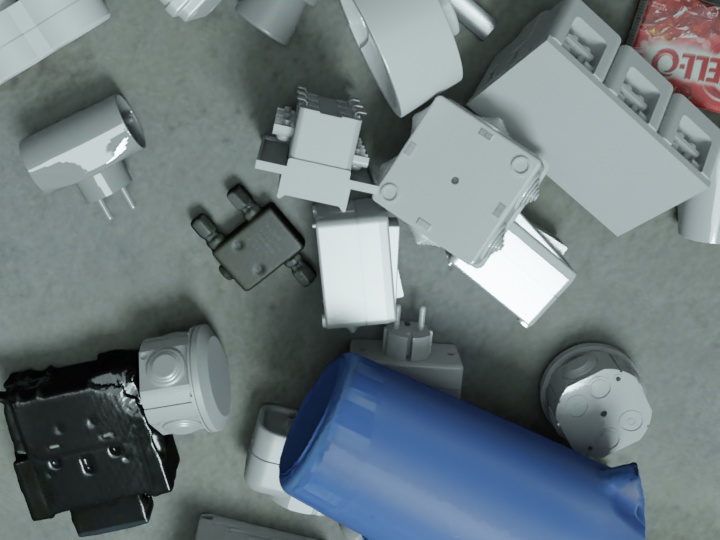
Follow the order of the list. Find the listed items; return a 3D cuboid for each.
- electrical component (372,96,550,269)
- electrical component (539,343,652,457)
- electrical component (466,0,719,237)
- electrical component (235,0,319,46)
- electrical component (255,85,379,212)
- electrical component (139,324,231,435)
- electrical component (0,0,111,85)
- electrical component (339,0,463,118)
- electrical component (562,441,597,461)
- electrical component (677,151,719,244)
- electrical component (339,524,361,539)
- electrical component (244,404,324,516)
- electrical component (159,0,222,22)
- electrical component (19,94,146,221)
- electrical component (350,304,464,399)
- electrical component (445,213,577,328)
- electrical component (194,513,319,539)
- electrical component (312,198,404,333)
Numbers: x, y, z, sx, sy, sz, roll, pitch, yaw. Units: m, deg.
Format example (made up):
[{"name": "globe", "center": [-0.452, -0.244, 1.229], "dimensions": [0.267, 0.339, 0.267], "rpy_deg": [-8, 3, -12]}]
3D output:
[{"name": "electrical component", "center": [0.067, -0.059, 0.728], "dimensions": [0.100, 0.048, 0.099], "rpy_deg": [35, 98, 10]}, {"name": "electrical component", "center": [0.183, 0.101, 0.834], "dimensions": [0.080, 0.051, 0.080], "rpy_deg": [-1, 107, -2]}, {"name": "electrical component", "center": [0.165, -0.106, 0.746], "dimensions": [0.150, 0.061, 0.089], "rpy_deg": [39, 144, -13]}, {"name": "electrical component", "center": [-0.053, -0.189, 0.737], "dimensions": [0.045, 0.045, 0.055], "rpy_deg": [34, 103, -12]}, {"name": "electrical component", "center": [-0.027, -0.086, 0.730], "dimensions": [0.079, 0.121, 0.063], "rpy_deg": [12, 104, -6]}, {"name": "electrical component", "center": [-0.129, 0.083, 0.801], "dimensions": [0.051, 0.080, 0.080], "rpy_deg": [-10, 107, 6]}, {"name": "electrical component", "center": [-0.247, -0.170, 0.731], "dimensions": [0.138, 0.052, 0.073], "rpy_deg": [-29, 106, 7]}, {"name": "electrical component", "center": [0.031, -0.164, 0.719], "dimensions": [0.060, 0.108, 0.108], "rpy_deg": [-26, 107, -1]}, {"name": "electrical component", "center": [0.177, 0.165, 0.860], "dimensions": [0.046, 0.040, 0.040], "rpy_deg": [40, 102, -19]}, {"name": "electrical component", "center": [0.279, -0.061, 0.791], "dimensions": [0.079, 0.044, 0.077], "rpy_deg": [2, 107, -3]}, {"name": "electrical component", "center": [0.018, 0.193, 0.861], "dimensions": [0.078, 0.040, 0.040], "rpy_deg": [-43, 104, 10]}, {"name": "electrical component", "center": [-0.040, 0.150, 0.838], "dimensions": [0.095, 0.053, 0.059], "rpy_deg": [15, 106, -7]}, {"name": "electrical component", "center": [-0.091, -0.218, 0.693], "dimensions": [0.109, 0.108, 0.056], "rpy_deg": [-43, 101, 10]}, {"name": "electrical component", "center": [-0.189, -0.074, 0.768], "dimensions": [0.077, 0.043, 0.079], "rpy_deg": [-25, 107, 5]}, {"name": "electrical component", "center": [0.035, 0.062, 0.817], "dimensions": [0.083, 0.047, 0.075], "rpy_deg": [3, 107, -3]}, {"name": "electrical component", "center": [0.105, -0.016, 0.788], "dimensions": [0.096, 0.061, 0.061], "rpy_deg": [38, 102, -13]}, {"name": "electrical component", "center": [-0.083, 0.247, 0.854], "dimensions": [0.113, 0.078, 0.057], "rpy_deg": [15, 103, -7]}, {"name": "electrical component", "center": [0.000, 0.000, 0.789], "dimensions": [0.061, 0.061, 0.096], "rpy_deg": [-5, 107, -1]}]
